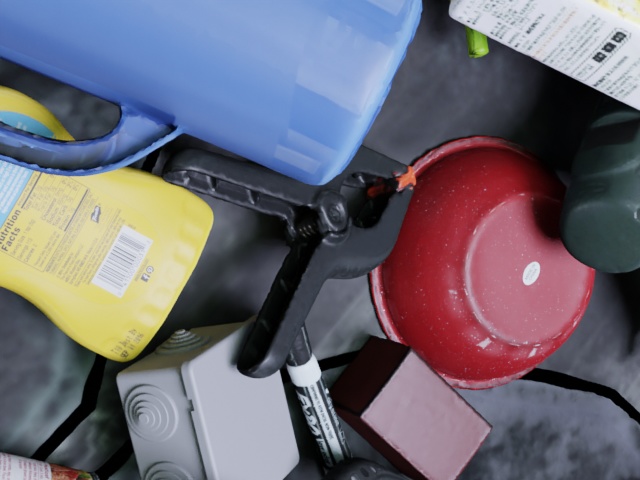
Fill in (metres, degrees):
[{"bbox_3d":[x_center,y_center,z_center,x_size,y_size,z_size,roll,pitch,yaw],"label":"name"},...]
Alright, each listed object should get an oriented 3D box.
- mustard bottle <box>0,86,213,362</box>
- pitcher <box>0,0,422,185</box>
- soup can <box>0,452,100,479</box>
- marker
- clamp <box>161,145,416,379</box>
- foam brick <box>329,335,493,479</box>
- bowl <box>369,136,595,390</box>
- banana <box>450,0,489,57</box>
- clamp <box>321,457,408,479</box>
[{"bbox_3d":[-0.155,-0.021,0.529,0.191,0.058,0.096,31,87,-23],"label":"mustard bottle"},{"bbox_3d":[-0.086,-0.111,0.484,0.242,0.149,0.145,25,40,-6],"label":"pitcher"},{"bbox_3d":[-0.168,0.138,0.527,0.102,0.069,0.068,18,85,-23],"label":"soup can"},{"bbox_3d":[-0.003,0.092,0.607,0.020,0.020,0.121,-30,121,-20],"label":"marker"},{"bbox_3d":[-0.004,0.001,0.577,0.171,0.039,0.120,-14,95,-43],"label":"clamp"},{"bbox_3d":[0.052,0.103,0.632,0.078,0.053,0.051,45,75,-20],"label":"foam brick"},{"bbox_3d":[0.113,0.016,0.654,0.161,0.055,0.162,-2,94,-24],"label":"bowl"},{"bbox_3d":[0.145,-0.183,0.666,0.197,0.037,0.069,-33,101,-22],"label":"banana"},{"bbox_3d":[-0.011,0.183,0.569,0.209,0.036,0.165,-13,121,-56],"label":"clamp"}]
